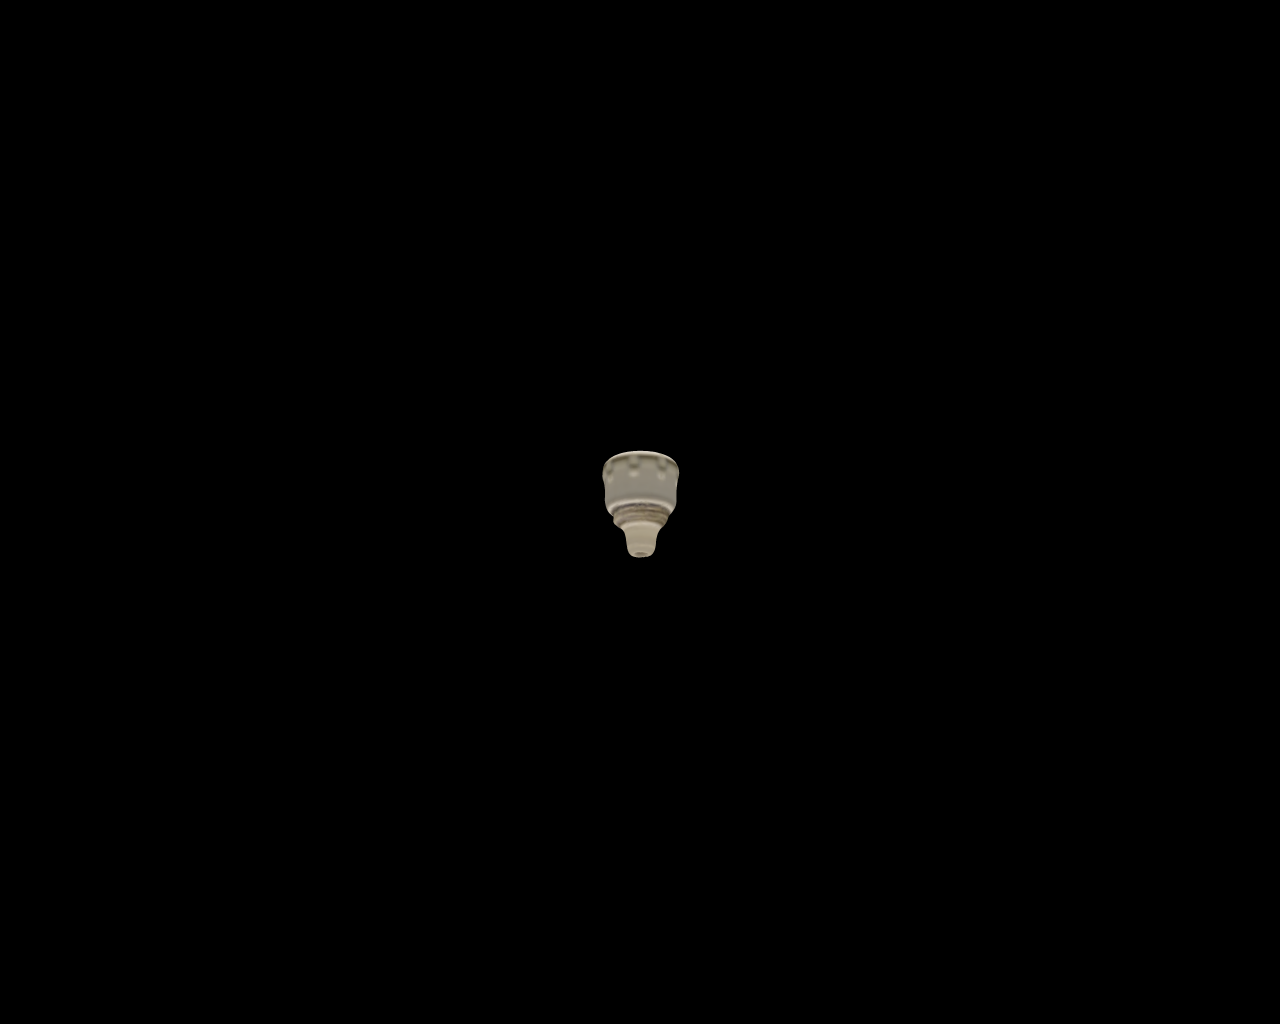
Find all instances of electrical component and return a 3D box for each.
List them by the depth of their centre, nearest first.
[{"bbox_3d":[0.001,-0.003,0.650,0.048,0.062,0.048,0,-18,0],"label":"electrical component"}]
